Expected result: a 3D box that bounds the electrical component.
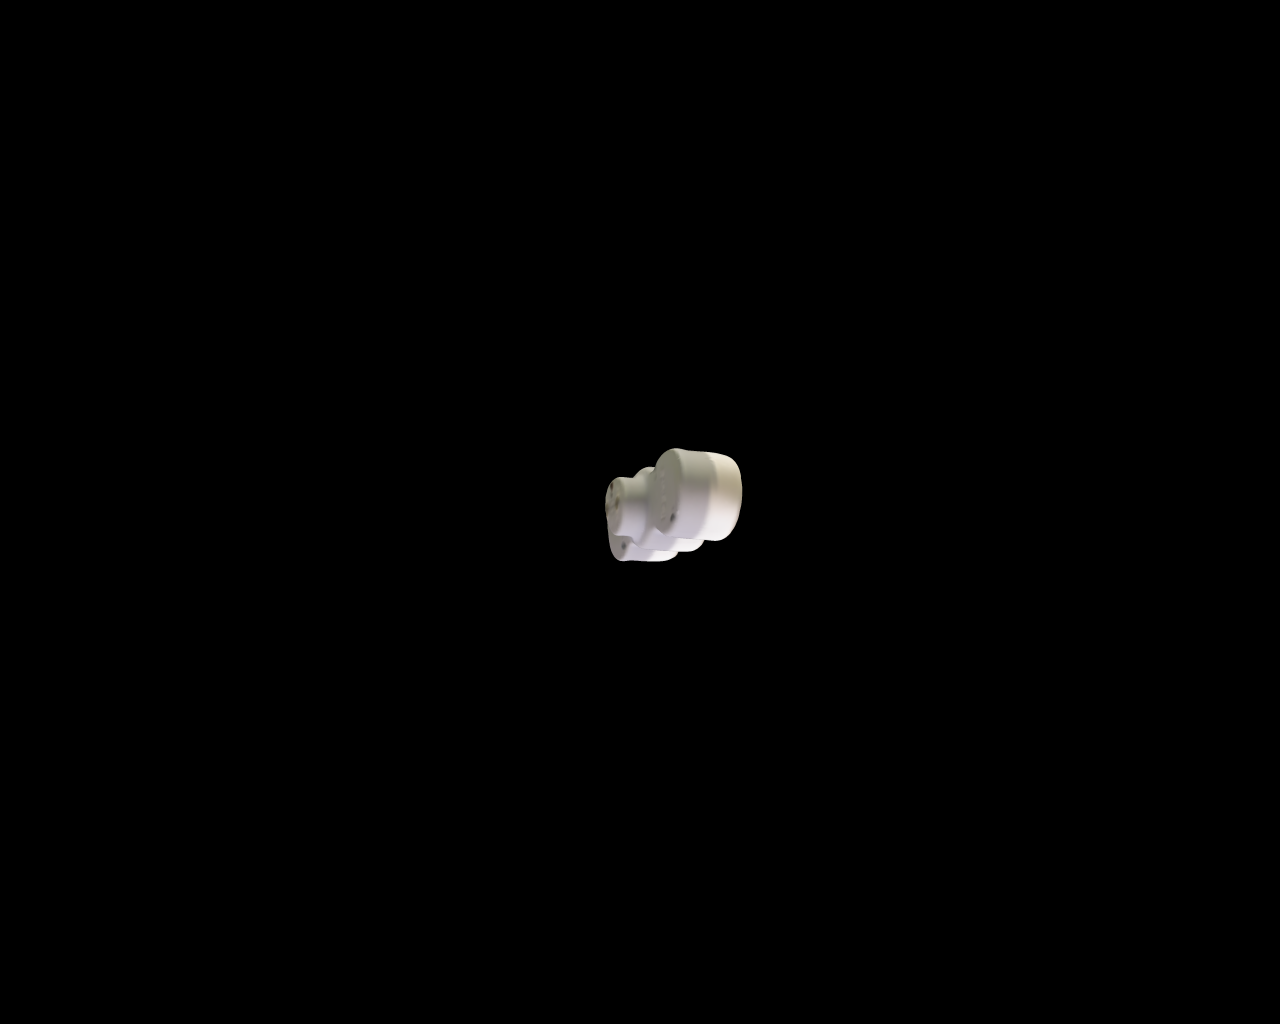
[{"bbox_3d":[0.001,-0.003,0.650,0.074,0.052,0.138,4,-12,-19],"label":"electrical component"}]
